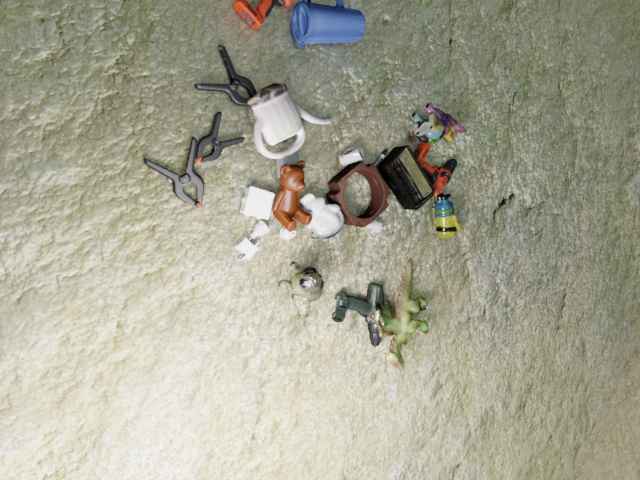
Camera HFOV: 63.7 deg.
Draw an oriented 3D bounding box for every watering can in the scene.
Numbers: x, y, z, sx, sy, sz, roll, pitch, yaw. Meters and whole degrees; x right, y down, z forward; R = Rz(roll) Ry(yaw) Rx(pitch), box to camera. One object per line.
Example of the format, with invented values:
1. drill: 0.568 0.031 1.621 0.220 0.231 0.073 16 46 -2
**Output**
1. watering can: -0.104 -0.403 1.667 0.104 0.221 0.354 -4 28 44

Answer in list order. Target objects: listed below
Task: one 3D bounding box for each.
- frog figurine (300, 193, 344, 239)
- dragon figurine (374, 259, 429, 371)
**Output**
1. frog figurine: 0.005 -0.088 1.741 0.138 0.156 0.124 -24 26 -5
2. dragon figurine: 0.281 0.262 1.869 0.121 0.415 0.242 -15 -19 38
